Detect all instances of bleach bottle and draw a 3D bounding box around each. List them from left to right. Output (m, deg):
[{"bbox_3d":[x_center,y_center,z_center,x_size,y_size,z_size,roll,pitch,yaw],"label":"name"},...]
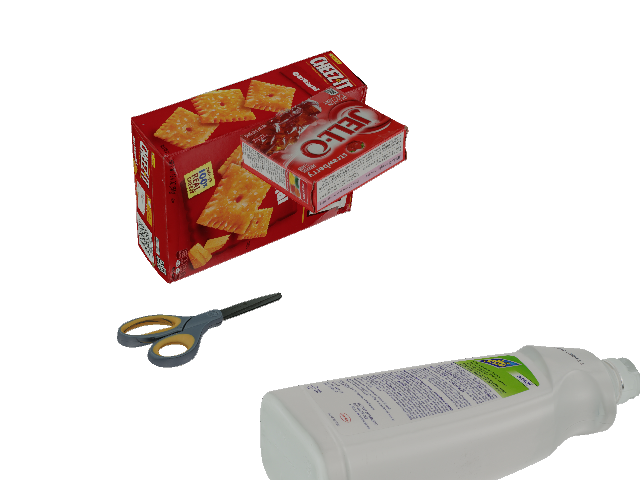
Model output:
[{"bbox_3d":[0.095,0.112,0.659,0.250,0.068,0.103,-8,23,-23],"label":"bleach bottle"}]

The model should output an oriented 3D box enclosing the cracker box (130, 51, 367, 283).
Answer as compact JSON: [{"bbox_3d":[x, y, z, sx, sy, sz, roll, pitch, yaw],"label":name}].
[{"bbox_3d":[-0.066,-0.067,1.000,0.213,0.164,0.072,-22,52,-25],"label":"cracker box"}]

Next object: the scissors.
[{"bbox_3d":[-0.115,0.095,1.145,0.201,0.016,0.096,-8,31,-25],"label":"scissors"}]

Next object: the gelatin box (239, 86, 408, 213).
[{"bbox_3d":[0.003,-0.063,0.712,0.089,0.030,0.073,-32,49,-30],"label":"gelatin box"}]
